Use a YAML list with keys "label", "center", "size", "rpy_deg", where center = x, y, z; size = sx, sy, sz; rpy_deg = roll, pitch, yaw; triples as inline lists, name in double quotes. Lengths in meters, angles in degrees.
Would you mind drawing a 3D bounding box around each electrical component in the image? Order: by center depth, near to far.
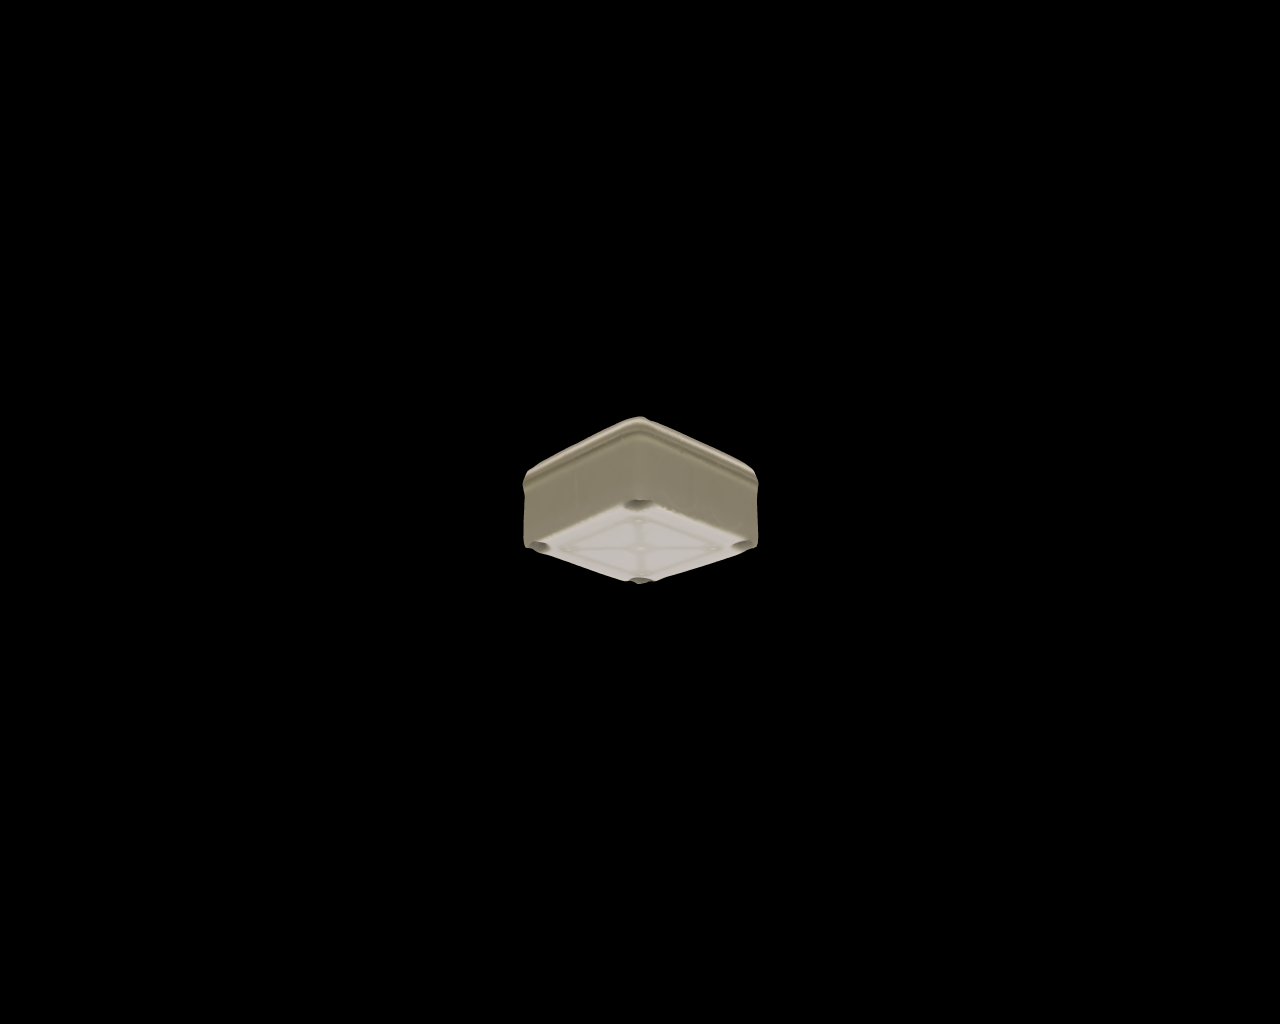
- label: "electrical component"
  center: [0.001, -0.003, 0.650]
  size: [0.109, 0.056, 0.108]
  rpy_deg: [21, -31, -40]
